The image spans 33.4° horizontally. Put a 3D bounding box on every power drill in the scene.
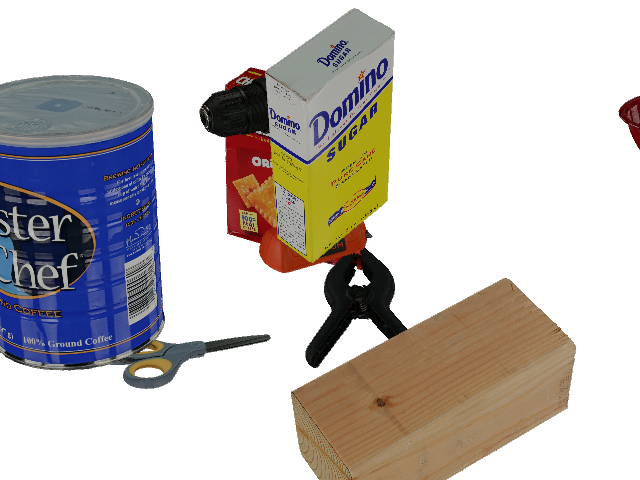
[{"bbox_3d":[-0.021,-0.067,0.985,0.184,0.188,0.057,-15,32,-25],"label":"power drill"}]

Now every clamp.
[{"bbox_3d":[0.054,0.073,1.172,0.120,0.171,0.039,6,-42,5],"label":"clamp"}]

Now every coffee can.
[{"bbox_3d":[-0.143,-0.012,0.609,0.103,0.140,0.103,1,26,0],"label":"coffee can"}]

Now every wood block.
[{"bbox_3d":[0.090,0.126,0.846,0.205,0.090,0.091,-26,48,-18],"label":"wood block"}]

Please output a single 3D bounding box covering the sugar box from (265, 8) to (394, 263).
[{"bbox_3d":[0.009,-0.072,0.784,0.048,0.176,0.093,37,61,24],"label":"sugar box"}]

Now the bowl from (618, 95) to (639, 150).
[{"bbox_3d":[0.354,-0.094,0.969,0.162,0.055,0.162,-5,23,2],"label":"bowl"}]

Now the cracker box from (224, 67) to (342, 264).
[{"bbox_3d":[-0.035,-0.089,1.324,0.164,0.214,0.072,17,35,22],"label":"cracker box"}]

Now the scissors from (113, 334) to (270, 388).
[{"bbox_3d":[-0.138,0.129,1.164,0.201,0.016,0.096,1,26,-20],"label":"scissors"}]
